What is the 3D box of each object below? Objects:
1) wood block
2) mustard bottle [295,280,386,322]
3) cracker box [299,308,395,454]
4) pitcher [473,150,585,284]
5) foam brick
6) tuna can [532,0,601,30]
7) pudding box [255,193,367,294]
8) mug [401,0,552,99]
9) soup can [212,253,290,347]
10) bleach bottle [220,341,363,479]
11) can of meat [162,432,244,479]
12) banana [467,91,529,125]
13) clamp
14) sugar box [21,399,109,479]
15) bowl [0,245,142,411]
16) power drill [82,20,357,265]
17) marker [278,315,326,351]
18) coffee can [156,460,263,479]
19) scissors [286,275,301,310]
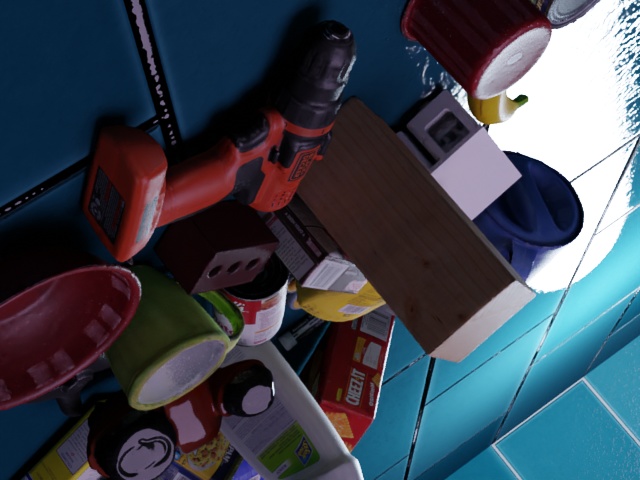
[{"bbox_3d":[0.071,-0.008,0.881,0.090,0.206,0.090,-43,157,10],"label":"wood block"},{"bbox_3d":[0.070,0.023,1.016,0.096,0.058,0.192,11,152,-41],"label":"mustard bottle"},{"bbox_3d":[0.009,0.191,1.266,0.214,0.072,0.164,119,-9,-45],"label":"cracker box"},{"bbox_3d":[0.187,0.026,1.232,0.149,0.145,0.243,-22,156,-35],"label":"pitcher"},{"bbox_3d":[-0.084,0.005,0.872,0.078,0.051,0.053,-11,146,-50],"label":"foam brick"},{"bbox_3d":[0.217,-0.224,0.916,0.086,0.034,0.086,-32,158,-15],"label":"tuna can"},{"bbox_3d":[-0.006,0.001,0.937,0.039,0.090,0.113,-46,157,13],"label":"pudding box"},{"bbox_3d":[0.125,-0.159,0.834,0.093,0.081,0.117,-37,158,-4],"label":"mug"},{"bbox_3d":[-0.064,0.047,0.967,0.068,0.068,0.102,-30,158,-21],"label":"soup can"},{"bbox_3d":[-0.040,0.194,1.046,0.103,0.251,0.068,-46,157,19],"label":"bleach bottle"},{"bbox_3d":[-0.126,0.228,1.162,0.102,0.084,0.058,-58,-179,-37],"label":"can of meat"},{"bbox_3d":[0.162,-0.152,0.977,0.069,0.037,0.197,-55,162,-10],"label":"banana"},{"bbox_3d":[-0.215,0.115,0.906,0.120,0.039,0.171,-48,157,16],"label":"clamp"},{"bbox_3d":[-0.242,0.226,1.073,0.176,0.048,0.093,-42,163,16],"label":"sugar box"},{"bbox_3d":[-0.211,0.054,0.763,0.162,0.055,0.162,-32,158,-15],"label":"bowl"},{"bbox_3d":[-0.067,-0.066,0.749,0.187,0.057,0.185,-22,153,-35],"label":"power drill"},{"bbox_3d":[0.005,0.083,1.217,0.121,0.020,0.020,-37,159,-4],"label":"marker"},{"bbox_3d":[-0.139,0.264,1.236,0.140,0.103,0.103,-24,154,-33],"label":"coffee can"},{"bbox_3d":[0.036,0.018,1.136,0.201,0.016,0.096,-23,152,-31],"label":"scissors"}]
